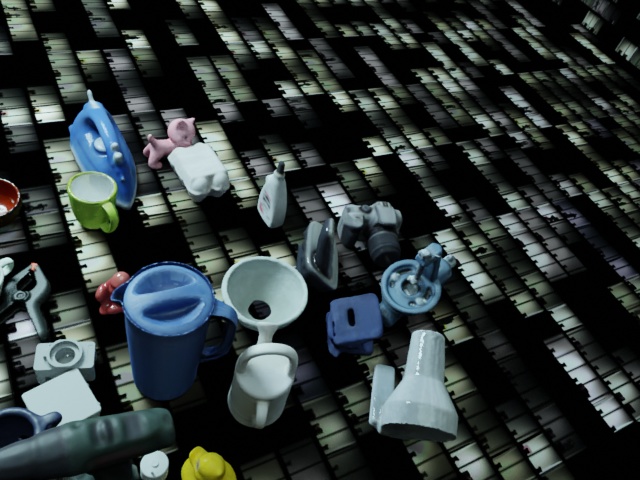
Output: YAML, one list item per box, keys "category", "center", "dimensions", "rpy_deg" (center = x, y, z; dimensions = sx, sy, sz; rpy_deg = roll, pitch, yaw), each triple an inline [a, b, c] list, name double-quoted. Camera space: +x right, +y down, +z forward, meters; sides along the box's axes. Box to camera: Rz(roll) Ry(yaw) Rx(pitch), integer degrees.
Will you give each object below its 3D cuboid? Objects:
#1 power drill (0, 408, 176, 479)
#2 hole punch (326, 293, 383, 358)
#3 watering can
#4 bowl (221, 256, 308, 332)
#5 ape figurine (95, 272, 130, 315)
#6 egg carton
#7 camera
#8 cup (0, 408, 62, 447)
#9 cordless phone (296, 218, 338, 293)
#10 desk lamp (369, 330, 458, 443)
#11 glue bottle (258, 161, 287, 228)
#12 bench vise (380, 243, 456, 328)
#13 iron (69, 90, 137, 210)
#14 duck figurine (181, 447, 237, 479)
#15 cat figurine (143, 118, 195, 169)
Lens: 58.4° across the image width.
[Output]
- category: "power drill"
  center: [-0.316, 0.309, 0.787]
  dimensions: [0.230, 0.208, 0.075]
  rpy_deg: [-13, 54, -27]
- category: "hole punch"
  center: [0.065, 0.164, 1.116]
  dimensions: [0.101, 0.091, 0.108]
  rpy_deg: [5, 48, -13]
- category: "watering can"
  center: [-0.095, 0.218, 0.948]
  dimensions: [0.101, 0.194, 0.172]
  rpy_deg: [-10, 53, -24]
- category: "bowl"
  center: [-0.111, 0.116, 1.115]
  dimensions: [0.167, 0.075, 0.167]
  rpy_deg: [9, 48, -10]
- category: "ape figurine"
  center: [-0.365, 0.092, 1.045]
  dimensions: [0.077, 0.092, 0.076]
  rpy_deg: [29, 47, 9]
- category: "egg carton"
  center: [-0.275, -0.157, 1.310]
  dimensions: [0.107, 0.069, 0.150]
  rpy_deg: [-20, 58, -31]
- category: "camera"
  center: [0.125, -0.015, 1.287]
  dimensions: [0.143, 0.101, 0.136]
  rpy_deg: [3, 49, -15]
- category: "cup"
  center: [-0.434, 0.299, 0.838]
  dimensions: [0.118, 0.095, 0.091]
  rpy_deg: [-24, 60, -33]
- category: "cordless phone"
  center: [0.011, 0.004, 1.176]
  dimensions: [0.094, 0.185, 0.147]
  rpy_deg: [8, 48, -10]
- category: "desk lamp"
  center: [0.155, 0.262, 0.972]
  dimensions: [0.118, 0.213, 0.203]
  rpy_deg: [14, 47, -5]
- category: "glue bottle"
  center: [-0.098, -0.107, 1.250]
  dimensions: [0.037, 0.173, 0.078]
  rpy_deg: [-19, 57, -30]
- category: "bench vise"
  center: [0.205, 0.062, 1.162]
  dimensions: [0.121, 0.220, 0.208]
  rpy_deg: [31, 48, 11]
- category: "iron"
  center: [-0.460, -0.200, 1.241]
  dimensions: [0.119, 0.141, 0.257]
  rpy_deg: [-19, 57, -30]
- category: "duck figurine"
  center: [-0.164, 0.360, 0.874]
  dimensions: [0.104, 0.086, 0.078]
  rpy_deg: [40, 50, 19]
- category: "cat figurine"
  center: [-0.341, -0.236, 1.326]
  dimensions: [0.128, 0.118, 0.067]
  rpy_deg: [-20, 58, -31]
